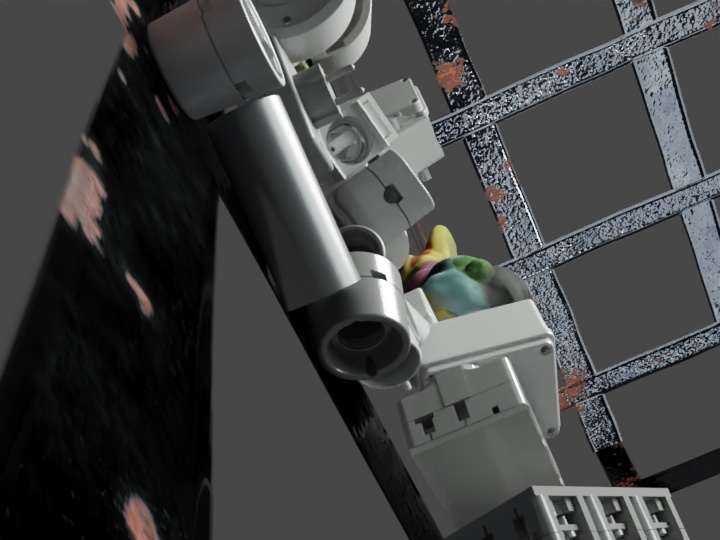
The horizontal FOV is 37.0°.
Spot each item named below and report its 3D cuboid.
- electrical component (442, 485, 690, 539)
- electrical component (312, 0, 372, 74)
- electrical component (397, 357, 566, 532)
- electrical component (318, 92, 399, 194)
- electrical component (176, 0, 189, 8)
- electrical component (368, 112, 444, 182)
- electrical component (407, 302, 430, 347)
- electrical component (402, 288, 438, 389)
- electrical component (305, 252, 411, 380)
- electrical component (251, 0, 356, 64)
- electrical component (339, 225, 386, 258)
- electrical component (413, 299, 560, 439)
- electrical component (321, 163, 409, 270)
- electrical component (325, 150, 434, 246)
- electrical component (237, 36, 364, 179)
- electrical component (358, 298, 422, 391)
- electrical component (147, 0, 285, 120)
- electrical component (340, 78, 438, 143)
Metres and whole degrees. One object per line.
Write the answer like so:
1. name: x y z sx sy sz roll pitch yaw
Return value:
1. electrical component: 0.136 0.186 0.688 0.150 0.089 0.061 11 49 -42
2. electrical component: -0.041 -0.227 0.978 0.060 0.108 0.108 69 -1 -74
3. electrical component: 0.097 0.143 0.814 0.061 0.089 0.150 -106 170 -50
4. electrical component: -0.017 -0.094 0.822 0.042 0.081 0.064 55 -18 -8
5. electrical component: -0.076 -0.126 0.579 0.046 0.040 0.040 62 3 28
6. electrical component: 0.017 -0.108 0.973 0.121 0.063 0.078 15 -45 60
7. electrical component: 0.019 0.030 0.814 0.065 0.044 0.044 58 9 -29
8. electrical component: 0.040 0.046 0.897 0.076 0.047 0.065 -108 172 -53
9. electrical component: -0.001 0.026 0.579 0.047 0.055 0.055 -102 168 -47
10. electrical component: -0.053 -0.192 0.727 0.060 0.108 0.108 68 -1 -76
11. electrical component: 0.000 0.000 0.756 0.065 0.044 0.044 64 4 -70
12. electrical component: 0.099 0.090 0.856 0.056 0.109 0.108 -108 -174 -53
13. electrical component: -0.002 -0.055 0.888 0.073 0.052 0.138 -97 162 -70
14. electrical component: 0.009 -0.047 0.803 0.053 0.059 0.095 53 -9 -4
15. electrical component: -0.035 -0.106 0.679 0.047 0.076 0.083 54 14 -64
16. electrical component: 0.017 0.047 0.699 0.077 0.044 0.079 -107 171 -51
17. electrical component: -0.068 -0.103 0.509 0.055 0.047 0.055 -24 90 -84
18. electrical component: 0.016 -0.141 1.097 0.078 0.113 0.057 -104 172 -59
